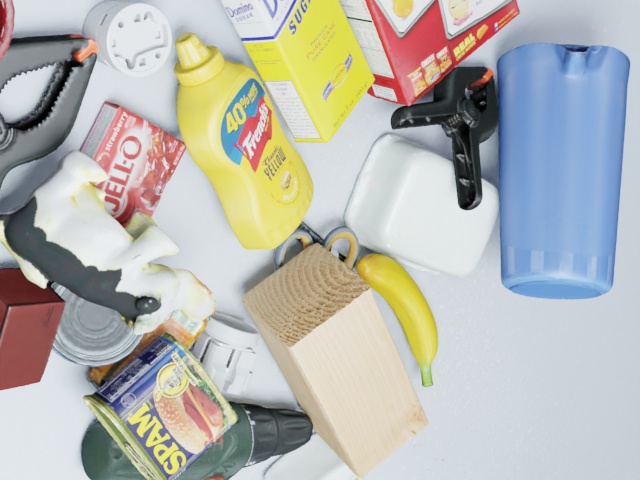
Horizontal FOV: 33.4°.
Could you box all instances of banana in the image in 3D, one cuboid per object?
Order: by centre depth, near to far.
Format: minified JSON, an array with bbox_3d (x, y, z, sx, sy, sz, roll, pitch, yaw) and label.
[{"bbox_3d":[0.085,0.066,1.084,0.037,0.069,0.197,-19,131,16],"label":"banana"}]

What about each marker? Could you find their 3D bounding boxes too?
[{"bbox_3d":[-0.007,0.001,1.013,0.121,0.020,0.020,40,79,-41],"label":"marker"}]

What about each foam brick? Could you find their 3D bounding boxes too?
[{"bbox_3d":[-0.237,0.068,0.811,0.052,0.051,0.078,-3,122,-50],"label":"foam brick"}]

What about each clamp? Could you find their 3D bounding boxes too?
[{"bbox_3d":[-0.251,-0.085,0.769,0.210,0.036,0.164,-49,130,-10],"label":"clamp"},{"bbox_3d":[0.126,-0.121,1.029,0.120,0.039,0.171,45,42,-26],"label":"clamp"}]

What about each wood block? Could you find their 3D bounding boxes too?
[{"bbox_3d":[0.018,0.115,0.997,0.090,0.090,0.206,-37,133,-13],"label":"wood block"}]

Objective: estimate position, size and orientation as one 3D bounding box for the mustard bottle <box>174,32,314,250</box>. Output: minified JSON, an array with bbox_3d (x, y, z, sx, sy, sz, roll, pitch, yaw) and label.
[{"bbox_3d":[-0.071,-0.089,0.896,0.096,0.058,0.191,-58,134,-37],"label":"mustard bottle"}]

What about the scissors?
[{"bbox_3d":[0.004,0.067,1.032,0.096,0.016,0.202,-25,127,-19],"label":"scissors"}]

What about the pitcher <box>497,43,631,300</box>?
[{"bbox_3d":[0.240,-0.065,1.074,0.149,0.145,0.243,15,75,-42],"label":"pitcher"}]

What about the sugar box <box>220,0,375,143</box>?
[{"bbox_3d":[-0.019,-0.178,0.908,0.093,0.048,0.176,-57,136,-31],"label":"sugar box"}]

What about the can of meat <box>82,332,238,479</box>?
[{"bbox_3d":[-0.126,0.138,0.862,0.083,0.058,0.102,-42,121,-21],"label":"can of meat"}]

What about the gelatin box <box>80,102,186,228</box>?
[{"bbox_3d":[-0.158,-0.055,0.860,0.073,0.030,0.089,29,86,-42],"label":"gelatin box"}]

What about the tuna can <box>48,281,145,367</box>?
[{"bbox_3d":[-0.181,0.059,0.856,0.086,0.034,0.086,1,86,-18],"label":"tuna can"}]

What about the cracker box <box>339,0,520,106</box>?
[{"bbox_3d":[0.080,-0.256,0.957,0.164,0.072,0.213,-41,126,-22],"label":"cracker box"}]

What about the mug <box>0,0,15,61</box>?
[{"bbox_3d":[-0.271,-0.151,0.697,0.117,0.082,0.093,-11,112,-37],"label":"mug"}]

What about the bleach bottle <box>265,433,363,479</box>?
[{"bbox_3d":[0.014,0.325,1.121,0.102,0.068,0.251,-31,125,-28],"label":"bleach bottle"}]
